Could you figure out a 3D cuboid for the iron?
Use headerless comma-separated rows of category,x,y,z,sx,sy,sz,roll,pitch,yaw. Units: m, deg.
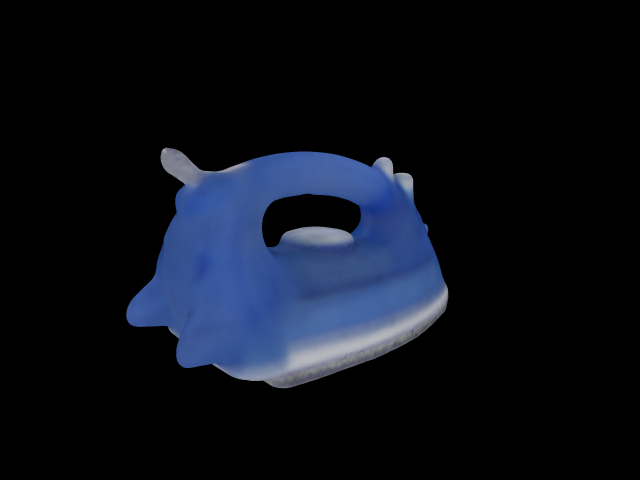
iron,0.004,0.001,0.400,0.259,0.141,0.118,-11,17,-37
